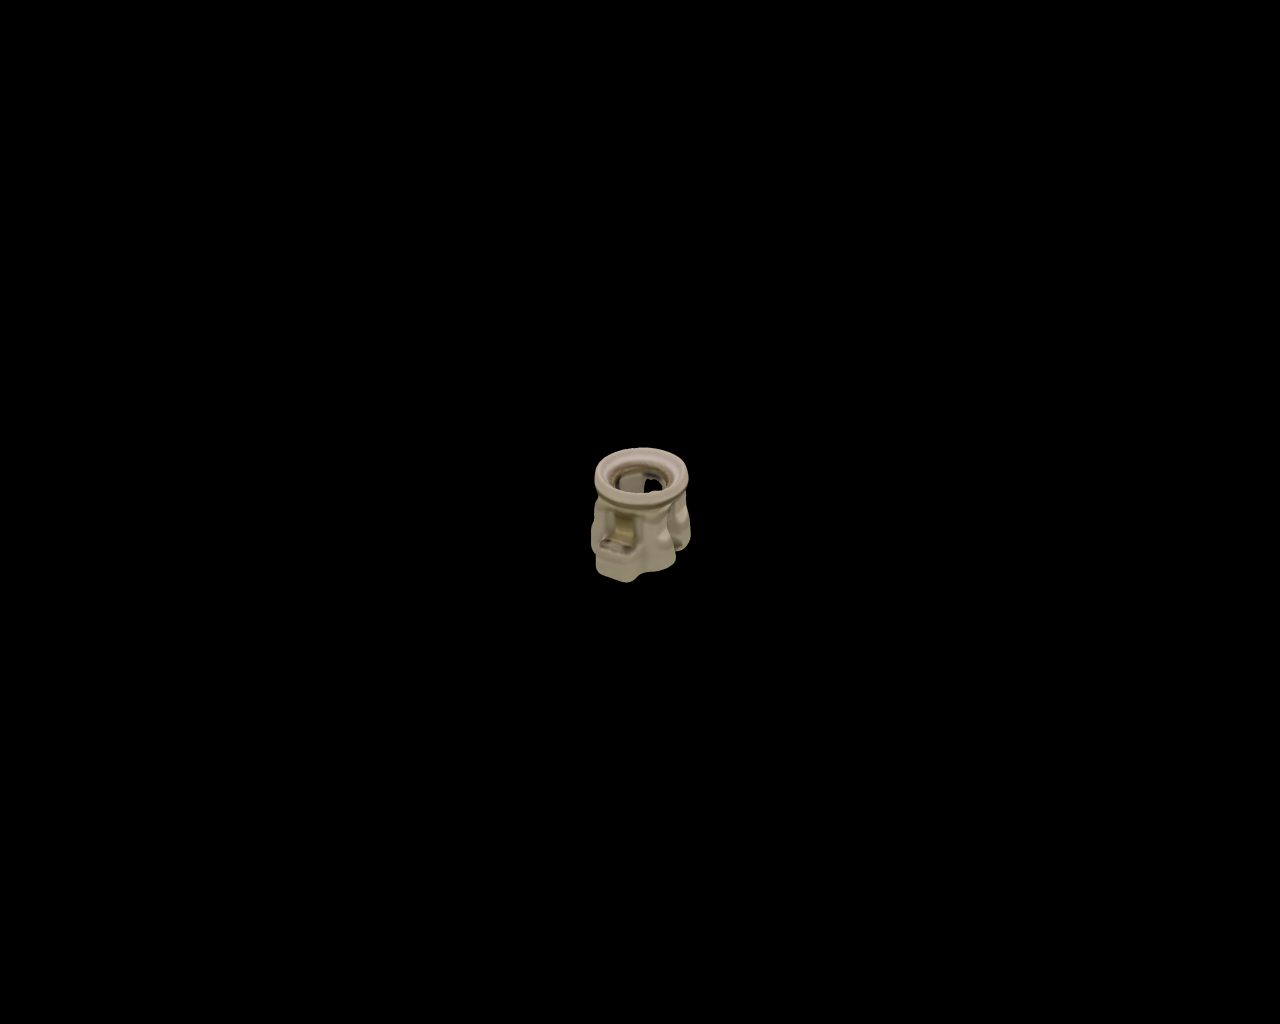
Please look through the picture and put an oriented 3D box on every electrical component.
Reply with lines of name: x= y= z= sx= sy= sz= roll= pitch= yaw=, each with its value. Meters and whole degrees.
electrical component: x=0.001 y=-0.003 z=0.650 sx=0.058 sy=0.056 sz=0.078 roll=16 pitch=37 yaw=22
